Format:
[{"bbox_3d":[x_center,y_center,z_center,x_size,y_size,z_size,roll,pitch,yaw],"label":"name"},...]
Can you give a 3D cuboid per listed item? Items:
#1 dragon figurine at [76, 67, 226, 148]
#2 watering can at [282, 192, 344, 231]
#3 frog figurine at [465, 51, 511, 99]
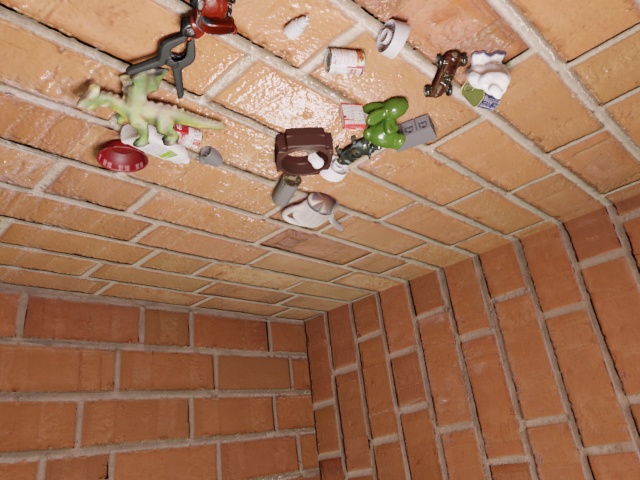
[{"bbox_3d":[-0.473,-0.394,1.482,0.412,0.124,0.237,-10,-30,-18],"label":"dragon figurine"},{"bbox_3d":[0.007,-0.114,2.262,0.347,0.106,0.220,8,-29,-31],"label":"watering can"},{"bbox_3d":[0.503,-0.470,1.520,0.137,0.162,0.120,6,-26,-29],"label":"frog figurine"}]
